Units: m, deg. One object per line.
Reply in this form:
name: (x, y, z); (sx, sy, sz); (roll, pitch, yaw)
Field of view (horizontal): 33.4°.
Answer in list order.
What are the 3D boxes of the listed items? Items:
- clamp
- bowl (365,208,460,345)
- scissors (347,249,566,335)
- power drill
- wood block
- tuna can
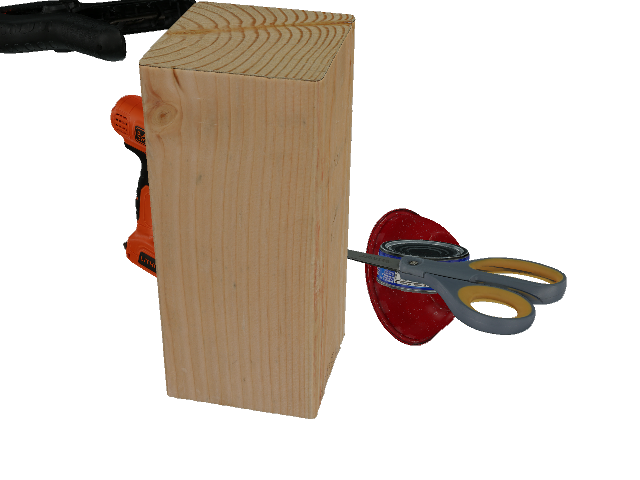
clamp: (-0.179, -0.163, 0.799); (0.172, 0.039, 0.120); (11, 23, 29)
bowl: (0.123, 0.039, 1.228); (0.055, 0.162, 0.161); (-11, -7, 41)
scissors: (0.070, 0.030, 0.752); (0.202, 0.016, 0.096); (4, 28, 12)
power drill: (-0.144, -0.044, 1.109); (0.185, 0.188, 0.057); (29, 37, 34)
wood block: (-0.035, -0.014, 0.583); (0.091, 0.206, 0.090); (8, 33, 11)
tuna can: (0.096, 0.023, 0.995); (0.086, 0.034, 0.086); (3, 11, -1)
